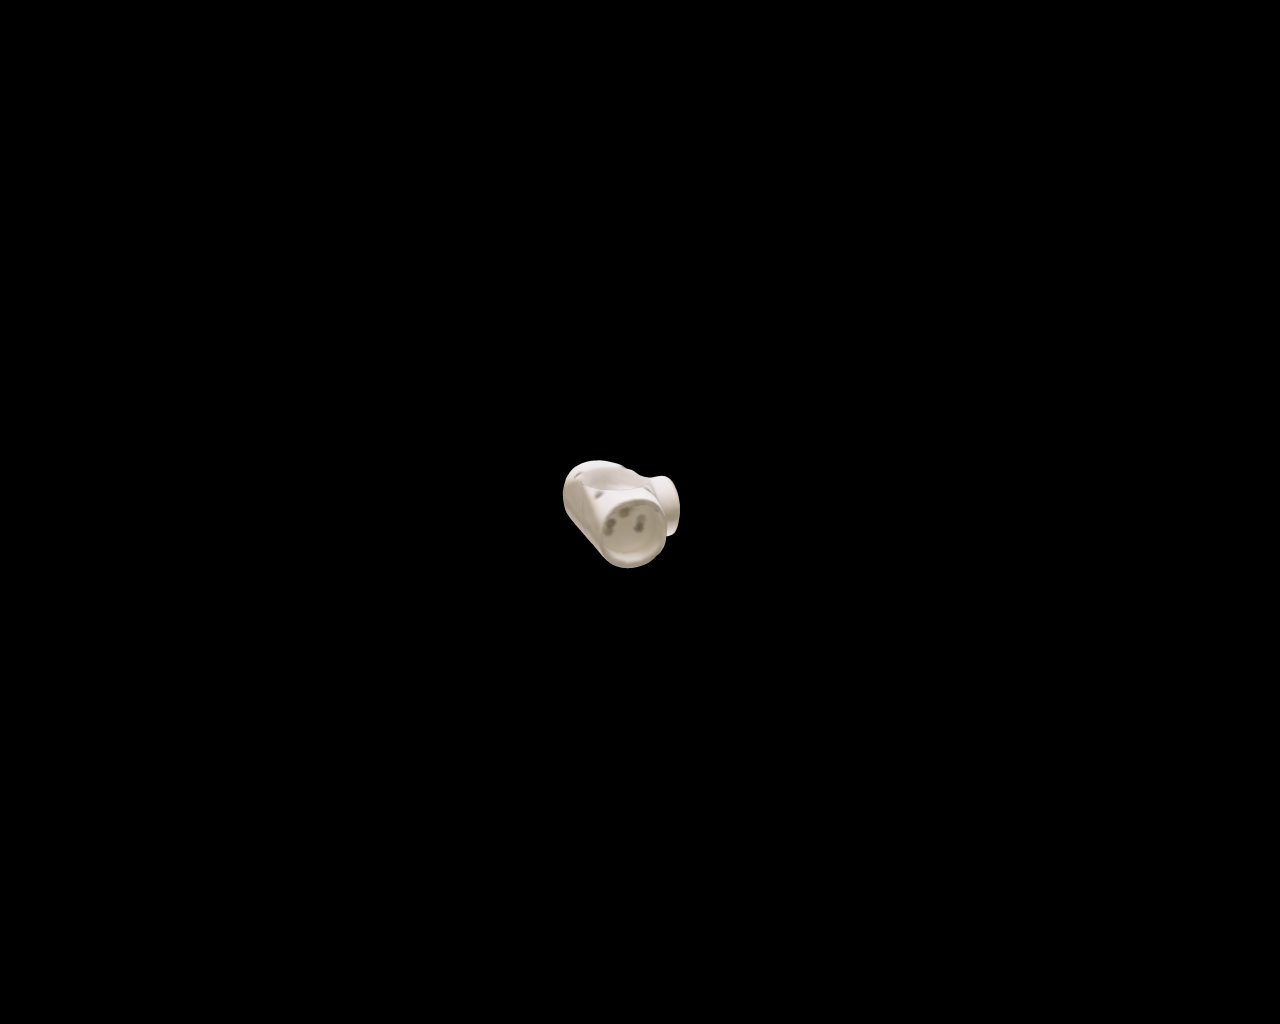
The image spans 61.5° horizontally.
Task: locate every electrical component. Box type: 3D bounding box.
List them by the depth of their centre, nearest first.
[{"bbox_3d":[0.001,-0.003,0.650,0.079,0.044,0.077,-7,22,-18],"label":"electrical component"}]
